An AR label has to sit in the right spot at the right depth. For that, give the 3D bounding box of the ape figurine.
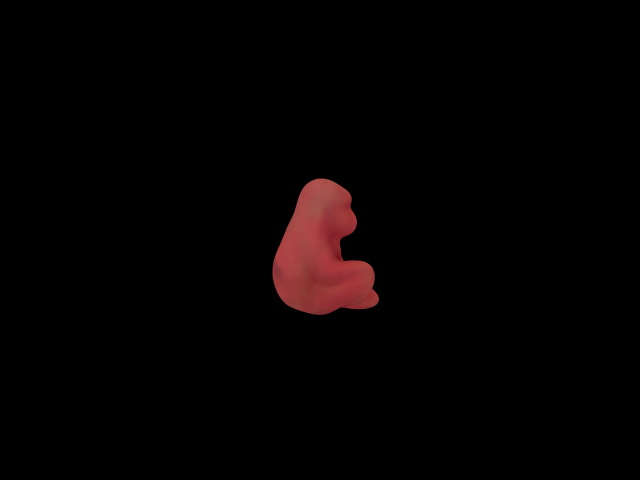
[{"bbox_3d":[0.004,0.001,0.400,0.076,0.092,0.077,-3,32,-4],"label":"ape figurine"}]
